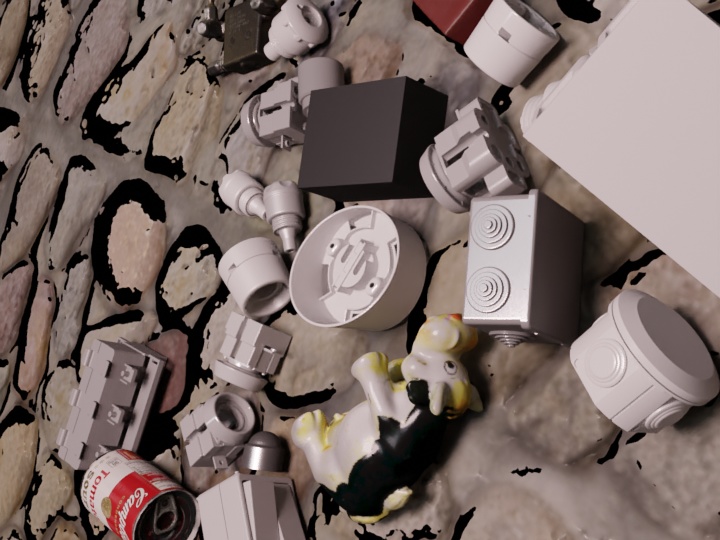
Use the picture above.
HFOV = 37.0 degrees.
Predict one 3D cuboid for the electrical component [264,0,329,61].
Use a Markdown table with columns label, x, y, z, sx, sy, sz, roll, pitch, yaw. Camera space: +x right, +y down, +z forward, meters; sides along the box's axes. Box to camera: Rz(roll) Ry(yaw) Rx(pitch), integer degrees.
| label | x | y | z | sx | sy | sz | roll | pitch | yaw |
| --- | --- | --- | --- | --- | --- | --- | --- | --- | --- |
| electrical component | -0.062 | -0.211 | 0.968 | 0.062 | 0.048 | 0.048 | -32 | 58 | 42 |

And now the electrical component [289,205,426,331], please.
| label | x | y | z | sx | sy | sz | roll | pitch | yaw |
| --- | --- | --- | --- | --- | --- | --- | --- | --- | --- |
| electrical component | 0.000 | 0.000 | 0.832 | 0.099 | 0.064 | 0.099 | -14 | 69 | 41 |

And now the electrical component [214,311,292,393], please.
| label | x | y | z | sx | sy | sz | roll | pitch | yaw |
| --- | --- | --- | --- | --- | --- | --- | --- | --- | --- |
| electrical component | -0.095 | 0.072 | 0.919 | 0.066 | 0.048 | 0.055 | 19 | 85 | 45 |

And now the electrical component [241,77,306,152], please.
| label | x | y | z | sx | sy | sz | roll | pitch | yaw |
| --- | --- | --- | --- | --- | --- | --- | --- | --- | --- |
| electrical component | -0.072 | -0.136 | 0.955 | 0.055 | 0.048 | 0.066 | -10 | 71 | 35 |

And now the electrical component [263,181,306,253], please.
| label | x | y | z | sx | sy | sz | roll | pitch | yaw |
| --- | --- | --- | --- | --- | --- | --- | --- | --- | --- |
| electrical component | -0.064 | -0.044 | 0.929 | 0.035 | 0.035 | 0.061 | -25 | 65 | 37 |

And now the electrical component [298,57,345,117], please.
| label | x | y | z | sx | sy | sz | roll | pitch | yaw |
| --- | --- | --- | --- | --- | --- | --- | --- | --- | --- |
| electrical component | -0.033 | -0.145 | 0.922 | 0.040 | 0.040 | 0.078 | -18 | 66 | 40 |

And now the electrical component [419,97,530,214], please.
| label | x | y | z | sx | sy | sz | roll | pitch | yaw |
| --- | --- | --- | --- | --- | --- | --- | --- | --- | --- |
| electrical component | 0.081 | -0.077 | 0.781 | 0.057 | 0.058 | 0.078 | -34 | 57 | 29 |

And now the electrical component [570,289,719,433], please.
| label | x | y | z | sx | sy | sz | roll | pitch | yaw |
| --- | --- | --- | --- | --- | --- | --- | --- | --- | --- |
| electrical component | 0.170 | 0.055 | 0.642 | 0.051 | 0.080 | 0.080 | -48 | 50 | 31 |

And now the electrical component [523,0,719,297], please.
| label | x | y | z | sx | sy | sz | roll | pitch | yaw |
| --- | --- | --- | --- | --- | --- | --- | --- | --- | --- |
| electrical component | 0.197 | -0.061 | 0.590 | 0.186 | 0.060 | 0.105 | 39 | 113 | -2 |

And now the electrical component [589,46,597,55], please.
| label | x | y | z | sx | sy | sz | roll | pitch | yaw |
| --- | --- | --- | --- | --- | --- | --- | --- | --- | --- |
| electrical component | 0.174 | -0.115 | 0.665 | 0.050 | 0.089 | 0.055 | 5 | 119 | 45 |

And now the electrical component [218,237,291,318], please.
| label | x | y | z | sx | sy | sz | roll | pitch | yaw |
| --- | --- | --- | --- | --- | --- | --- | --- | --- | --- |
| electrical component | -0.087 | 0.008 | 0.924 | 0.055 | 0.055 | 0.047 | -48 | 54 | 24 |

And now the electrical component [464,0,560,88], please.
| label | x | y | z | sx | sy | sz | roll | pitch | yaw |
| --- | --- | --- | --- | --- | --- | --- | --- | --- | --- |
| electrical component | 0.109 | -0.166 | 0.781 | 0.047 | 0.055 | 0.055 | -52 | 49 | 26 |

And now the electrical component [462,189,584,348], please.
| label | x | y | z | sx | sy | sz | roll | pitch | yaw |
| --- | --- | --- | --- | --- | --- | --- | --- | --- | --- |
| electrical component | 0.107 | 0.001 | 0.705 | 0.048 | 0.100 | 0.099 | -1 | 78 | 31 |

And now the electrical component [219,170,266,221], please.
| label | x | y | z | sx | sy | sz | roll | pitch | yaw |
| --- | --- | --- | --- | --- | --- | --- | --- | --- | --- |
| electrical component | -0.100 | -0.064 | 0.969 | 0.061 | 0.035 | 0.035 | 40 | 107 | 40 |

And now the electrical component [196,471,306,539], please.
| label | x | y | z | sx | sy | sz | roll | pitch | yaw |
| --- | --- | --- | --- | --- | --- | --- | --- | --- | --- |
| electrical component | -0.084 | 0.203 | 0.859 | 0.061 | 0.062 | 0.096 | -34 | 57 | 33 |

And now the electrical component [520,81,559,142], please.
| label | x | y | z | sx | sy | sz | roll | pitch | yaw |
| --- | --- | --- | --- | --- | --- | --- | --- | --- | --- |
| electrical component | 0.146 | -0.110 | 0.736 | 0.081 | 0.043 | 0.043 | -9 | 72 | 43 |

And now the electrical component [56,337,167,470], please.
| label | x | y | z | sx | sy | sz | roll | pitch | yaw |
| --- | --- | --- | --- | --- | --- | --- | --- | --- | --- |
| electrical component | -0.239 | 0.131 | 1.030 | 0.079 | 0.063 | 0.121 | 20 | 93 | 45 |

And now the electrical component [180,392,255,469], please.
| label | x | y | z | sx | sy | sz | roll | pitch | yaw |
| --- | --- | --- | --- | --- | --- | --- | --- | --- | --- |
| electrical component | -0.122 | 0.137 | 0.928 | 0.055 | 0.048 | 0.066 | -46 | 50 | 35 |
